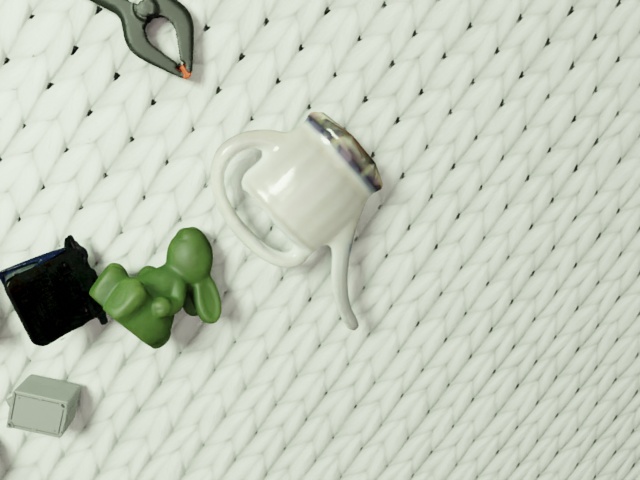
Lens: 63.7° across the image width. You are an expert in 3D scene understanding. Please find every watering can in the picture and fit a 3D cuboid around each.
[{"bbox_3d":[0.002,-0.039,0.768,0.224,0.105,0.344,-44,107,1],"label":"watering can"}]
